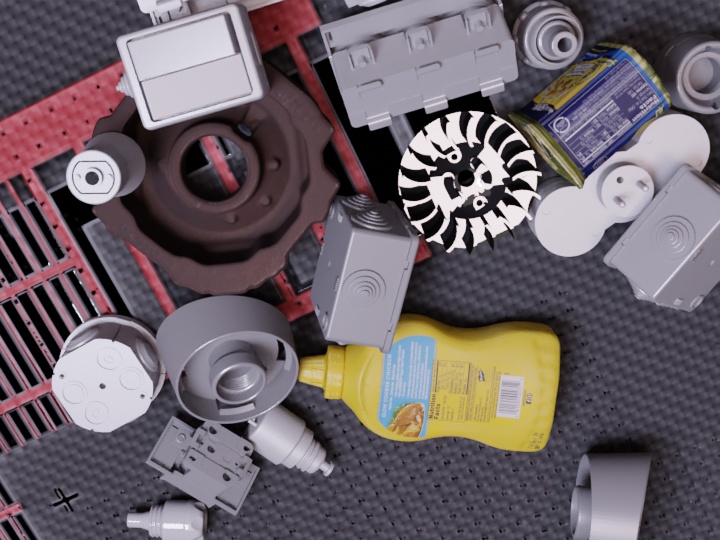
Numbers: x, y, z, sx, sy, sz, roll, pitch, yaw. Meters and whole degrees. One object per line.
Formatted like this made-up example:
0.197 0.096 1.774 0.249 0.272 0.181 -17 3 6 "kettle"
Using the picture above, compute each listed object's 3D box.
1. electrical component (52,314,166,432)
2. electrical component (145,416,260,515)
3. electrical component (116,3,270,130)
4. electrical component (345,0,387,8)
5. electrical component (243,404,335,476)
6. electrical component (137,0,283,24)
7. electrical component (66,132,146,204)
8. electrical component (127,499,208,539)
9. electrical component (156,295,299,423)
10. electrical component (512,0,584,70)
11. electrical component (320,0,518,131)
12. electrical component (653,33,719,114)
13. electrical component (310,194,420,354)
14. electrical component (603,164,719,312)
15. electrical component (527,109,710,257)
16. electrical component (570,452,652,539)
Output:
-0.188 0.078 0.808 0.080 0.051 0.080 0 106 -1 "electrical component"
-0.115 0.146 0.817 0.081 0.064 0.042 33 58 -11 "electrical component"
-0.113 -0.129 0.691 0.096 0.061 0.061 -15 103 3 "electrical component"
0.005 -0.215 0.714 0.051 0.080 0.080 -19 106 9 "electrical component"
-0.054 0.133 0.833 0.078 0.040 0.040 36 102 -11 "electrical component"
-0.092 -0.210 0.721 0.121 0.063 0.078 -17 106 3 "electrical component"
-0.168 -0.065 0.703 0.044 0.065 0.044 0 103 -1 "electrical component"
-0.153 0.199 0.853 0.061 0.035 0.035 2 106 1 "electrical component"
-0.095 0.063 0.786 0.099 0.064 0.099 -11 131 -13 "electrical component"
0.133 -0.159 0.741 0.048 0.062 0.048 -1 109 -4 "electrical component"
0.042 -0.146 0.736 0.121 0.063 0.078 -16 147 3 "electrical component"
0.241 -0.138 0.758 0.055 0.047 0.055 0 106 -1 "electrical component"
0.000 0.000 0.766 0.048 0.099 0.099 10 108 -14 "electrical component"
0.233 -0.019 0.764 0.099 0.100 0.048 -53 58 17 "electrical component"
0.186 -0.059 0.766 0.138 0.073 0.052 -35 104 8 "electrical component"
0.197 0.188 0.828 0.064 0.099 0.099 4 106 4 "electrical component"
